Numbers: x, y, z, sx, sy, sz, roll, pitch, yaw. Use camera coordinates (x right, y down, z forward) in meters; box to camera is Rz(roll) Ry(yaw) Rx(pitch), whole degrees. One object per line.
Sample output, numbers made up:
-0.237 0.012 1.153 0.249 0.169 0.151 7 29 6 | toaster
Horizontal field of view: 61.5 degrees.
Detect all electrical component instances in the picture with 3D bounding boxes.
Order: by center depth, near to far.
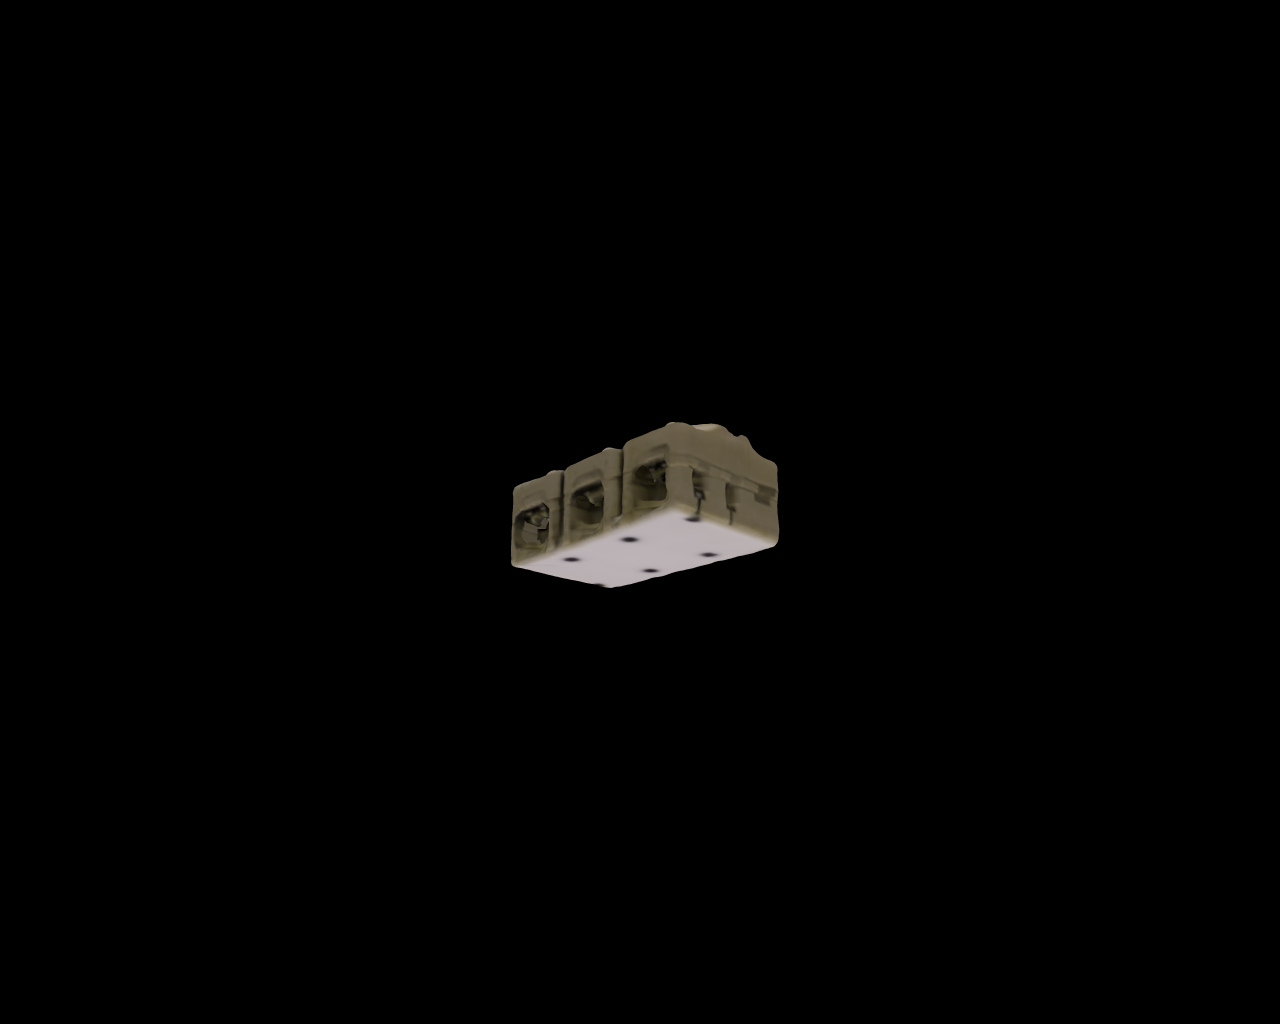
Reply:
0.001 -0.003 0.650 0.089 0.062 0.150 17 -26 -41 | electrical component
